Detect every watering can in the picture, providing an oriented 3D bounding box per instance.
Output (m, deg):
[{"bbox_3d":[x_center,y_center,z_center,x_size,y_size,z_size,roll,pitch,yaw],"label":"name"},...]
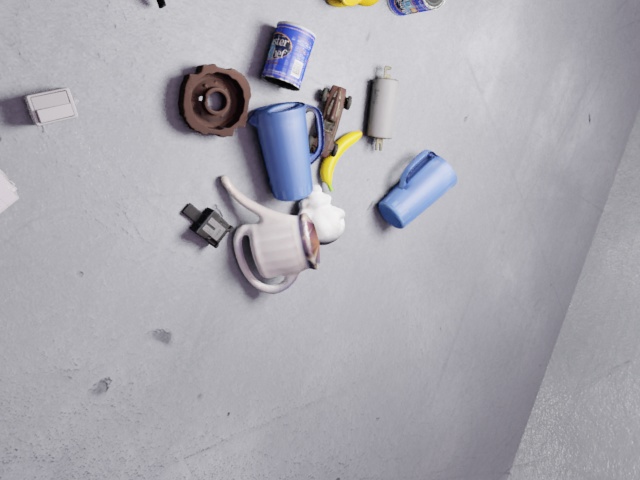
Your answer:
[{"bbox_3d":[-0.123,-0.020,1.334,0.224,0.106,0.342,-11,109,6],"label":"watering can"}]

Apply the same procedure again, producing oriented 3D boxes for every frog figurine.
[{"bbox_3d":[0.004,-0.072,1.427,0.137,0.125,0.156,-3,116,-12],"label":"frog figurine"}]
